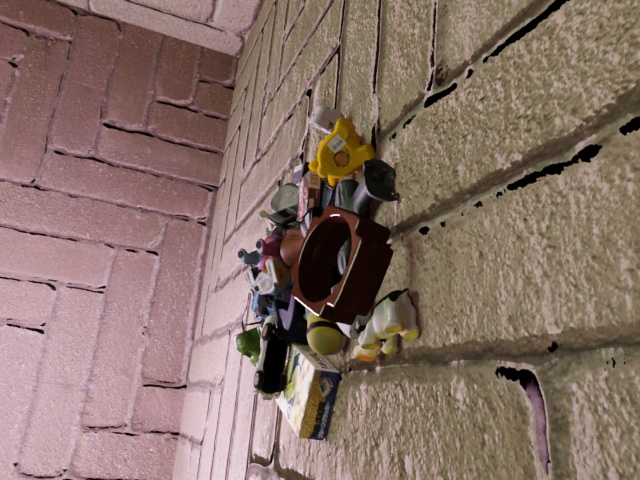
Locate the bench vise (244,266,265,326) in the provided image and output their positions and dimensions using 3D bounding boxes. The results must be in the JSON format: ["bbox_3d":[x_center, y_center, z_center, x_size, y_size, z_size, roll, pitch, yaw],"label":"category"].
[{"bbox_3d":[-0.165,0.139,1.662,0.224,0.129,0.240,-104,26,-53],"label":"bench vise"}]

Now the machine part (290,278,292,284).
[{"bbox_3d":[-0.118,0.141,1.558,0.079,0.079,0.243,-176,89,-70],"label":"machine part"}]

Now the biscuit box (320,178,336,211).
[{"bbox_3d":[0.021,-0.120,1.390,0.203,0.059,0.062,-129,52,-65],"label":"biscuit box"}]

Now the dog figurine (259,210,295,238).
[{"bbox_3d":[-0.104,-0.011,1.659,0.190,0.121,0.172,83,167,-64],"label":"dog figurine"}]

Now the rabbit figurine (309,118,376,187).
[{"bbox_3d":[0.057,-0.202,1.275,0.162,0.122,0.173,-51,8,26],"label":"rabbit figurine"}]

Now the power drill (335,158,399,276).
[{"bbox_3d":[0.091,-0.058,1.154,0.207,0.086,0.232,118,156,-53],"label":"power drill"}]

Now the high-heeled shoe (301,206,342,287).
[{"bbox_3d":[0.020,0.046,1.188,0.249,0.086,0.145,61,151,33],"label":"high-heeled shoe"}]

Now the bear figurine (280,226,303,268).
[{"bbox_3d":[-0.004,-0.002,1.345,0.196,0.120,0.132,-31,0,31],"label":"bear figurine"}]

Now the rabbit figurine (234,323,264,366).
[{"bbox_3d":[-0.169,0.337,1.551,0.159,0.121,0.170,121,127,-73],"label":"rabbit figurine"}]

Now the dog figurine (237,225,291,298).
[{"bbox_3d":[-0.100,0.050,1.449,0.108,0.219,0.191,-33,78,35],"label":"dog figurine"}]

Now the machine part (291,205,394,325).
[{"bbox_3d":[0.039,0.045,1.023,0.201,0.087,0.201,27,95,59],"label":"machine part"}]

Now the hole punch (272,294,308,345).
[{"bbox_3d":[-0.043,0.185,1.301,0.092,0.142,0.116,-36,48,28],"label":"hole punch"}]

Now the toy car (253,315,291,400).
[{"bbox_3d":[-0.114,0.284,1.304,0.056,0.073,0.201,-25,53,62],"label":"toy car"}]

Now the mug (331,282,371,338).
[{"bbox_3d":[0.063,0.155,1.093,0.107,0.081,0.109,-115,28,-52],"label":"mug"}]

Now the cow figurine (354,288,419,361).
[{"bbox_3d":[0.111,0.154,0.971,0.167,0.068,0.098,-49,28,47],"label":"cow figurine"}]

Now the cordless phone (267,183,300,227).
[{"bbox_3d":[-0.098,-0.083,1.472,0.147,0.184,0.088,31,123,28],"label":"cordless phone"}]

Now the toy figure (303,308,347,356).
[{"bbox_3d":[0.006,0.181,1.212,0.180,0.089,0.082,-104,27,-46],"label":"toy figure"}]

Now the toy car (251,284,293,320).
[{"bbox_3d":[-0.097,0.173,1.467,0.102,0.162,0.109,54,-136,-54],"label":"toy car"}]

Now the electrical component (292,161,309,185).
[{"bbox_3d":[-0.050,-0.161,1.614,0.115,0.058,0.134,-178,99,-72],"label":"electrical component"}]
